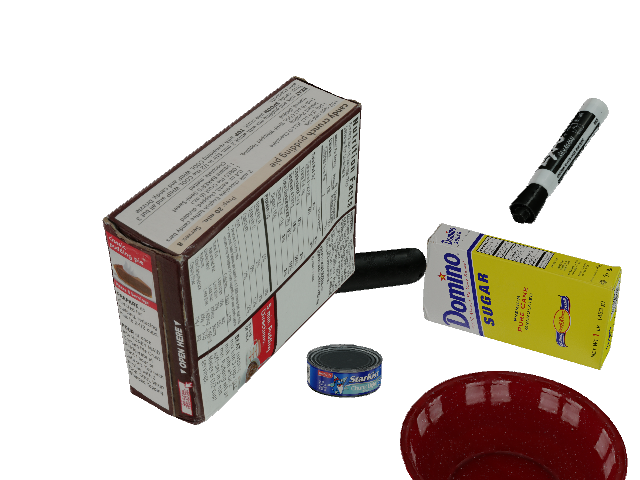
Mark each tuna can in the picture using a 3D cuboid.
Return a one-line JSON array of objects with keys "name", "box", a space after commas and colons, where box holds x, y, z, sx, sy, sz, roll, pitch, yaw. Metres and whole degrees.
[{"name": "tuna can", "box": [0.027, 0.147, 1.205, 0.086, 0.034, 0.086, 1, 14, 0]}]

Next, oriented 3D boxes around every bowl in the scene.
[{"name": "bowl", "box": [0.138, 0.168, 0.782, 0.162, 0.055, 0.162, -1, 35, 0]}]

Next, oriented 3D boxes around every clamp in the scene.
[{"name": "clamp", "box": [-0.039, 0.029, 0.748, 0.165, 0.036, 0.209, 6, 18, 38]}]

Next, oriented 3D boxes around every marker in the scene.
[{"name": "marker", "box": [0.164, -0.055, 0.735, 0.020, 0.020, 0.121, 0, 42, 49]}]

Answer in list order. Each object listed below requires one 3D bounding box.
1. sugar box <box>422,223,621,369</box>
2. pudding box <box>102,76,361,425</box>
[{"name": "sugar box", "box": [0.184, 0.051, 0.992, 0.176, 0.093, 0.048, 13, 33, 22]}, {"name": "pudding box", "box": [-0.029, 0.003, 0.411, 0.039, 0.090, 0.113, 23, 46, 25]}]
